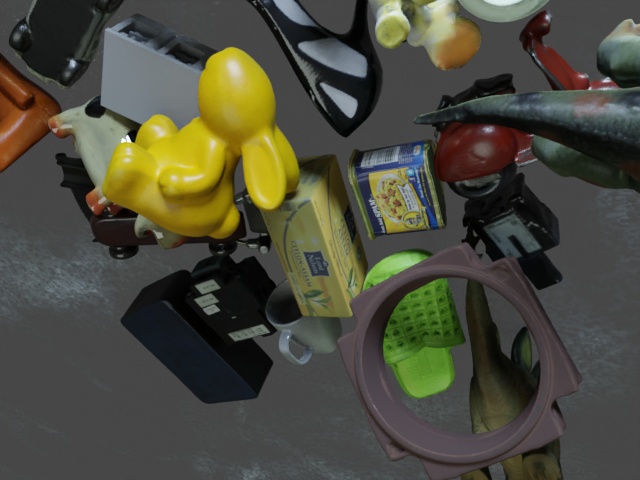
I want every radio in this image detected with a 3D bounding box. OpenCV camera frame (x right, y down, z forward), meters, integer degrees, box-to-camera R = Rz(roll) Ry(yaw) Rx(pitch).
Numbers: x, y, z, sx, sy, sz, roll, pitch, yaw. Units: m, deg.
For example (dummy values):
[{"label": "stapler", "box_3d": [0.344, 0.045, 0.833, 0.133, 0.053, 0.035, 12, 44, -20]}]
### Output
[{"label": "radio", "box_3d": [-0.195, 0.162, 0.855, 0.131, 0.073, 0.229, -21, 117, 34]}]

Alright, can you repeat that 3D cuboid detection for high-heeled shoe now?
[{"label": "high-heeled shoe", "box_3d": [-0.059, -0.183, 0.470, 0.249, 0.086, 0.145, 11, 99, -10]}]

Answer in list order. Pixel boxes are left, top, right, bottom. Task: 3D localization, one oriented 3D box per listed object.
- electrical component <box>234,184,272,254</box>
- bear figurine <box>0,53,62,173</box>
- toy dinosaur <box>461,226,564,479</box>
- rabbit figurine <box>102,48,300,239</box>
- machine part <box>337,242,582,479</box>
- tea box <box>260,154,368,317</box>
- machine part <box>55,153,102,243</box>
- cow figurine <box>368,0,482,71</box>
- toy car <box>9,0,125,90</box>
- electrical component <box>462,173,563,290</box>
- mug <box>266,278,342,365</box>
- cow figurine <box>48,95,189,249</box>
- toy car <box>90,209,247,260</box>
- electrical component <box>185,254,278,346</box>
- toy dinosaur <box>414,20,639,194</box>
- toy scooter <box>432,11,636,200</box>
[{"label": "electrical component", "box_3d": [-0.068, -0.027, 0.664, 0.078, 0.045, 0.102, 9, 131, 15]}, {"label": "bear figurine", "box_3d": [-0.395, -0.184, 0.601, 0.120, 0.132, 0.195, 8, 143, 49]}, {"label": "toy dinosaur", "box_3d": [0.232, 0.214, 0.651, 0.105, 0.198, 0.470, -8, 118, 24]}, {"label": "rabbit figurine", "box_3d": [-0.096, -0.085, 0.497, 0.162, 0.122, 0.173, 35, 113, -1]}, {"label": "machine part", "box_3d": [0.134, 0.119, 0.542, 0.201, 0.087, 0.201, -29, 76, 19]}, {"label": "tea box", "box_3d": [-0.001, -0.002, 0.625, 0.068, 0.098, 0.169, -3, 128, 24]}, {"label": "machine part", "box_3d": [-0.305, -0.053, 0.733, 0.084, 0.039, 0.138, 7, 131, 19]}, {"label": "cow figurine", "box_3d": [0.062, -0.211, 0.440, 0.167, 0.098, 0.068, 32, 125, -31]}, {"label": "toy car", "box_3d": [-0.257, -0.235, 0.554, 0.073, 0.056, 0.202, 37, 133, -20]}, {"label": "electrical component", "box_3d": [0.217, -0.005, 0.575, 0.119, 0.048, 0.075, 42, 131, -17]}, {"label": "mug", "box_3d": [-0.015, 0.119, 0.733, 0.081, 0.109, 0.107, -13, 136, 29]}, {"label": "cow figurine", "box_3d": [-0.207, -0.079, 0.621, 0.127, 0.085, 0.195, -27, 90, 7]}, {"label": "toy car", "box_3d": [-0.197, -0.022, 0.702, 0.202, 0.053, 0.089, -3, 124, 3]}, {"label": "electrical component", "box_3d": [-0.122, 0.081, 0.769, 0.115, 0.058, 0.134, -19, 119, 30]}, {"label": "toy dinosaur", "box_3d": [0.286, -0.080, 0.352, 0.405, 0.192, 0.131, -15, 115, -4]}, {"label": "toy scooter", "box_3d": [0.174, -0.119, 0.478, 0.184, 0.075, 0.135, -19, 121, 28]}]
